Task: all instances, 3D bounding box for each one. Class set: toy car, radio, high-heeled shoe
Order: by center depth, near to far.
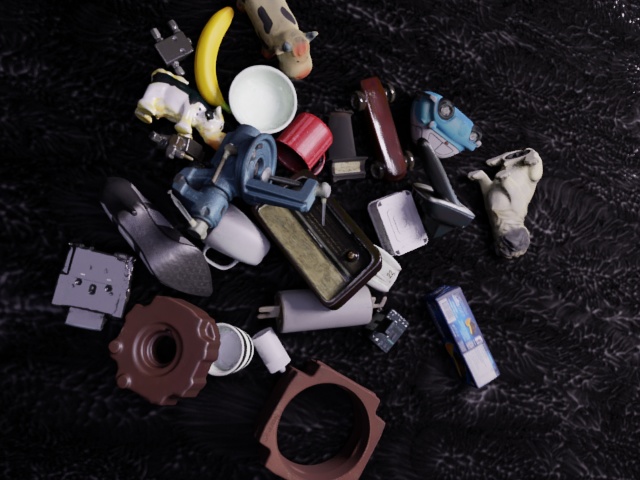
[{"bbox_3d":[-0.283,-0.002,0.924,0.086,0.145,0.248,-41,127,-15],"label":"high-heeled shoe"},{"bbox_3d":[-0.002,-0.003,0.937,0.131,0.073,0.230,-38,76,-3],"label":"radio"},{"bbox_3d":[0.061,0.024,1.012,0.201,0.056,0.073,35,79,-13],"label":"toy car"},{"bbox_3d":[0.118,-0.211,1.041,0.089,0.053,0.202,-22,98,-21],"label":"toy car"},{"bbox_3d":[0.233,-0.216,1.059,0.161,0.109,0.103,34,102,-24],"label":"toy car"}]

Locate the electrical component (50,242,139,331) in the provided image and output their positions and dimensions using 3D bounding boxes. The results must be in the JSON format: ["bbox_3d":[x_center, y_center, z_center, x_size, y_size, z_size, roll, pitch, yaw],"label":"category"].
[{"bbox_3d":[-0.370,0.078,0.883,0.115,0.058,0.134,13,84,-13],"label":"electrical component"}]

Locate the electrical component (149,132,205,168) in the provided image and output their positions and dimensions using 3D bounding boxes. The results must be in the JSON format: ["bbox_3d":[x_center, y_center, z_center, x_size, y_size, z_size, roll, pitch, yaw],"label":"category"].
[{"bbox_3d":[-0.237,-0.149,0.916,0.078,0.102,0.045,8,83,9],"label":"electrical component"}]

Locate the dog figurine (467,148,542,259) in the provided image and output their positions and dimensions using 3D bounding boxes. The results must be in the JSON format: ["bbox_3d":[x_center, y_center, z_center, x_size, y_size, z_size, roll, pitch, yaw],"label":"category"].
[{"bbox_3d":[0.407,-0.076,1.108,0.172,0.121,0.190,-28,109,-12],"label":"dog figurine"}]

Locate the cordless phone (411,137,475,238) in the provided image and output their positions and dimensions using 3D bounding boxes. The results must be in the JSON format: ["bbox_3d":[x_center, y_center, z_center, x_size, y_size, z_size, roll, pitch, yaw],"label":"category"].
[{"bbox_3d":[0.207,-0.110,1.005,0.089,0.147,0.184,-25,110,4],"label":"cordless phone"}]

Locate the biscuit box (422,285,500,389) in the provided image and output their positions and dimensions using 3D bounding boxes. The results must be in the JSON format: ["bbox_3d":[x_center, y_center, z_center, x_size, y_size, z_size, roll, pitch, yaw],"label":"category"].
[{"bbox_3d":[0.279,0.189,1.065,0.059,0.063,0.202,-27,95,-15],"label":"biscuit box"}]

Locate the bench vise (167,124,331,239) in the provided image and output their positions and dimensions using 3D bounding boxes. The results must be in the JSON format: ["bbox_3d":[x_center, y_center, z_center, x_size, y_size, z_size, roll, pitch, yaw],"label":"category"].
[{"bbox_3d":[-0.106,-0.086,0.859,0.241,0.128,0.224,15,51,16],"label":"bench vise"}]

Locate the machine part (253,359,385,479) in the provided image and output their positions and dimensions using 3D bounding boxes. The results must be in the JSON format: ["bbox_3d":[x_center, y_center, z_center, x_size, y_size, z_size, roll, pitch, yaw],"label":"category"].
[{"bbox_3d":[-0.003,0.333,0.965,0.201,0.087,0.201,32,81,-12],"label":"machine part"}]

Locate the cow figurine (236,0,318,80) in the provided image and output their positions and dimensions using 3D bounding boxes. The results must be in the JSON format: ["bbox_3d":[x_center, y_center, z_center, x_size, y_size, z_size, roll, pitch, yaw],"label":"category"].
[{"bbox_3d":[-0.071,-0.377,0.956,0.085,0.127,0.194,-28,93,-13],"label":"cow figurine"}]

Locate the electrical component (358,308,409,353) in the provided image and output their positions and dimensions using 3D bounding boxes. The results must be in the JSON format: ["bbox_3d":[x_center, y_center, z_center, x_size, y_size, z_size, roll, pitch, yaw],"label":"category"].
[{"bbox_3d":[0.123,0.165,0.992,0.047,0.119,0.075,43,75,-10],"label":"electrical component"}]

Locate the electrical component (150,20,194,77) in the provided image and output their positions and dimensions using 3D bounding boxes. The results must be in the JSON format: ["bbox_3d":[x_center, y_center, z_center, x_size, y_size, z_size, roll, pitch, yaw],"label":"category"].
[{"bbox_3d":[-0.257,-0.338,0.953,0.063,0.021,0.094,-33,96,-16],"label":"electrical component"}]

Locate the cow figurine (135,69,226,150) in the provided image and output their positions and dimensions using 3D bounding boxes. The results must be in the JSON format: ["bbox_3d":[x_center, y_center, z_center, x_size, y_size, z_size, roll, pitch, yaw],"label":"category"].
[{"bbox_3d":[-0.226,-0.223,0.937,0.167,0.068,0.098,25,75,-15],"label":"cow figurine"}]

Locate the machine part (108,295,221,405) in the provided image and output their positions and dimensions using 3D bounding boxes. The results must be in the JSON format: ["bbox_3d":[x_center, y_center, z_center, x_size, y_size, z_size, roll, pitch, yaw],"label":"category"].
[{"bbox_3d":[-0.253,0.177,0.875,0.179,0.056,0.179,-3,77,12],"label":"machine part"}]

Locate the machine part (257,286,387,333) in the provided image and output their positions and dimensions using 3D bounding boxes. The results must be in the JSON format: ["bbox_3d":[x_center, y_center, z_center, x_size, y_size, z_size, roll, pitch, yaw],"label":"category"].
[{"bbox_3d":[0.006,0.124,0.981,0.243,0.079,0.079,-3,88,-18],"label":"machine part"}]

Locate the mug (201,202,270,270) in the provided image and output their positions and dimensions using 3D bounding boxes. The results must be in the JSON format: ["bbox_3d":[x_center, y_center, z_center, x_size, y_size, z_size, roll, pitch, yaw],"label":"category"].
[{"bbox_3d":[-0.148,0.006,0.942,0.107,0.081,0.109,34,89,-17],"label":"mug"}]

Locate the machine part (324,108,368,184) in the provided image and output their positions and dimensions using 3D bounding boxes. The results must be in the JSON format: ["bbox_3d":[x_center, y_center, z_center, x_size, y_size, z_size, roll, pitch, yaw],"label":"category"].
[{"bbox_3d":[0.045,-0.182,1.028,0.084,0.039,0.138,-10,92,-8],"label":"machine part"}]
